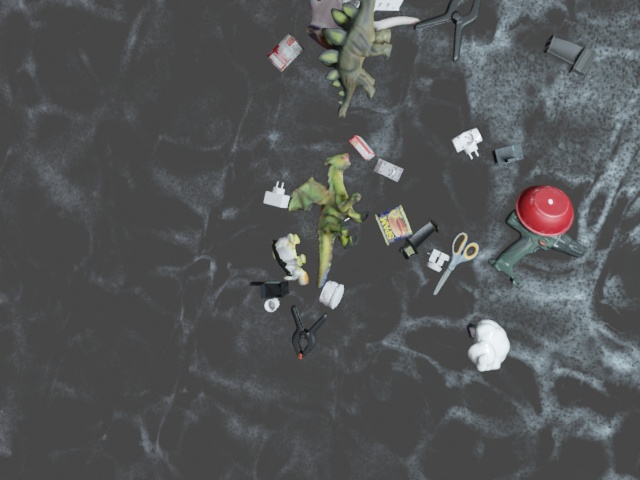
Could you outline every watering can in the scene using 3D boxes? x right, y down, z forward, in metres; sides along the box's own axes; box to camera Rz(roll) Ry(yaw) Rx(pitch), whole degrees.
[{"bbox_3d":[0.108,-0.657,1.549,0.348,0.104,0.223,29,95,2],"label":"watering can"}]

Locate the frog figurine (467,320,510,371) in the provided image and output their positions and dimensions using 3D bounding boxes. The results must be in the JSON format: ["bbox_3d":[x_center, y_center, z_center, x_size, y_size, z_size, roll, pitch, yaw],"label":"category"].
[{"bbox_3d":[0.479,0.303,1.462,0.122,0.160,0.137,-3,93,12],"label":"frog figurine"}]

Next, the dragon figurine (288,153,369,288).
[{"bbox_3d":[0.005,-0.081,1.607,0.245,0.121,0.408,32,97,27],"label":"dragon figurine"}]
